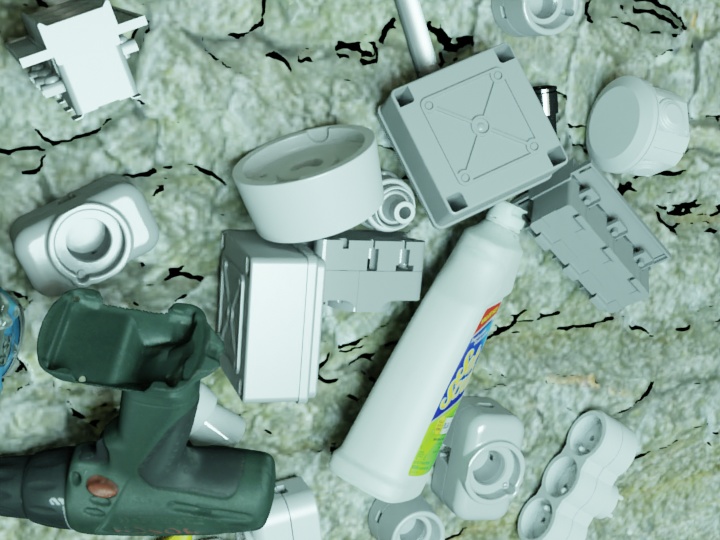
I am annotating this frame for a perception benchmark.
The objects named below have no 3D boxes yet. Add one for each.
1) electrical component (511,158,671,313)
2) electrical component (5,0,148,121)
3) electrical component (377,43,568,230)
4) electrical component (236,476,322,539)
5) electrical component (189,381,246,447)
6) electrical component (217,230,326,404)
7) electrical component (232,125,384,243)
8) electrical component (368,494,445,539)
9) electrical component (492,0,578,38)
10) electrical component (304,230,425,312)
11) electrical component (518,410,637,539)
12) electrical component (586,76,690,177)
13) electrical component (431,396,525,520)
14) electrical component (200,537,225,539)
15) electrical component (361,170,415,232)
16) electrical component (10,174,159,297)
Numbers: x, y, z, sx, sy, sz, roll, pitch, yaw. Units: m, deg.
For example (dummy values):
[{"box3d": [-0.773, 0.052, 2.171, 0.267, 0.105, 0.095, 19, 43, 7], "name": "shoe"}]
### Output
[{"box3d": [0.194, -0.025, 0.901, 0.079, 0.063, 0.121, -28, 120, 33], "name": "electrical component"}, {"box3d": [-0.183, -0.141, 0.702, 0.079, 0.121, 0.063, -24, 113, -14], "name": "electrical component"}, {"box3d": [0.086, -0.103, 0.831, 0.109, 0.056, 0.108, -25, 86, -14], "name": "electrical component"}, {"box3d": [-0.066, 0.223, 0.875, 0.059, 0.054, 0.095, -12, 107, -18], "name": "electrical component"}, {"box3d": [-0.123, 0.116, 0.832, 0.045, 0.045, 0.055, -46, 114, -5], "name": "electrical component"}, {"box3d": [-0.069, 0.032, 0.797, 0.056, 0.109, 0.108, 0, 103, -19], "name": "electrical component"}, {"box3d": [-0.034, -0.058, 0.792, 0.108, 0.108, 0.060, -23, 116, -15], "name": "electrical component"}, {"box3d": [0.041, 0.219, 0.920, 0.055, 0.047, 0.055, -5, 105, -20], "name": "electrical component"}, {"box3d": [0.139, -0.211, 0.851, 0.055, 0.047, 0.055, -5, 105, -20], "name": "electrical component"}, {"box3d": [0.000, 0.000, 0.847, 0.089, 0.050, 0.055, 1, 102, -21], "name": "electrical component"}, {"box3d": [0.209, 0.202, 0.977, 0.074, 0.052, 0.138, 31, 90, -24], "name": "electrical component"}, {"box3d": [0.230, -0.117, 0.893, 0.051, 0.080, 0.080, 9, 100, -28], "name": "electrical component"}, {"box3d": [0.103, 0.163, 0.923, 0.054, 0.059, 0.095, 6, 101, -22], "name": "electrical component"}, {"box3d": [-0.114, 0.243, 0.857, 0.043, 0.062, 0.043, -5, 105, -20], "name": "electrical component"}, {"box3d": [0.023, -0.050, 0.837, 0.048, 0.062, 0.048, -5, 106, -19], "name": "electrical component"}, {"box3d": [-0.194, -0.024, 0.761, 0.095, 0.059, 0.053, -28, 111, -13], "name": "electrical component"}]
